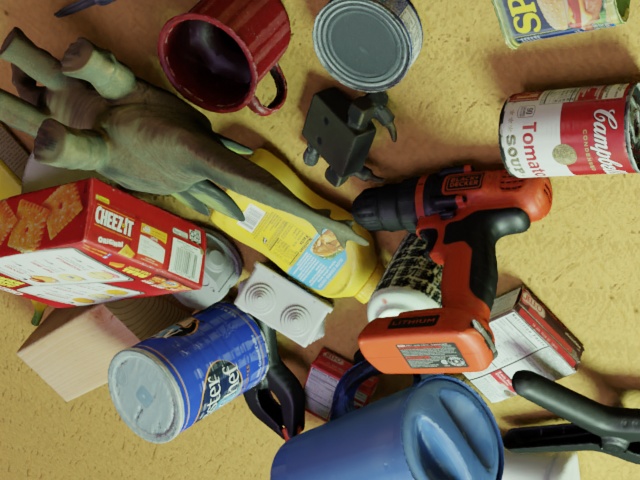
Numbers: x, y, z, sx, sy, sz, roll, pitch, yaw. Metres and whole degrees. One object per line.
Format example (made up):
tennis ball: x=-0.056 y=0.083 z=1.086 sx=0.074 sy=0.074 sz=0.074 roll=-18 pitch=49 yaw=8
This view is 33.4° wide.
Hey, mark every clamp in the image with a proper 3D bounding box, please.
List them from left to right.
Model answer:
clamp: x=-0.060 y=0.140 z=1.176 sx=0.171 sy=0.039 sz=0.120 roll=54 pitch=139 yaw=-2
clamp: x=0.273 y=0.185 z=1.014 sx=0.210 sy=0.036 sz=0.164 roll=13 pitch=152 yaw=6

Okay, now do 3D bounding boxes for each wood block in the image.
wood block: x=-0.252 y=0.105 z=1.243 sx=0.090 sy=0.090 sz=0.207 roll=48 pitch=135 yaw=-15

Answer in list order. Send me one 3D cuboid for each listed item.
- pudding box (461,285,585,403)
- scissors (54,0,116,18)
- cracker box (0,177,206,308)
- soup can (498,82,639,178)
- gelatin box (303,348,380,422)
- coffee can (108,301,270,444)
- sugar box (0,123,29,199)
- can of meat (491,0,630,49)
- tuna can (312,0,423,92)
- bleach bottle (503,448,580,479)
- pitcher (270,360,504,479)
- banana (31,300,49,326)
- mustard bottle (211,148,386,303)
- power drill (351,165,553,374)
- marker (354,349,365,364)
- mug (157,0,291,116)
pudding box: x=0.178 y=0.101 z=1.013 sx=0.090 sy=0.039 sz=0.114 roll=45 pitch=135 yaw=-12
scissors: x=-0.170 y=-0.219 z=0.945 sx=0.202 sy=0.096 sz=0.016 roll=-179 pitch=82 yaw=-66
cracker box: x=-0.245 y=0.008 z=1.058 sx=0.214 sy=0.072 sz=0.164 roll=-8 pitch=158 yaw=34
soup can: x=0.196 y=-0.083 z=0.815 sx=0.102 sy=0.068 sz=0.068 roll=0 pitch=127 yaw=33
gelatin box: x=0.020 y=0.168 z=1.175 sx=0.073 sy=0.030 sz=0.089 roll=27 pitch=137 yaw=10
coffee can: x=-0.135 y=0.135 z=1.114 sx=0.103 sy=0.140 sz=0.103 roll=16 pitch=117 yaw=34
sugar box: x=-0.333 y=-0.041 z=1.194 sx=0.094 sy=0.048 sz=0.176 roll=-23 pitch=112 yaw=42
can of meat: x=0.164 y=-0.191 z=0.746 sx=0.084 sy=0.057 sz=0.102 roll=-5 pitch=125 yaw=31
tuna can: x=0.039 y=-0.165 z=0.862 sx=0.086 sy=0.033 sz=0.086 roll=17 pitch=135 yaw=18
bleach bottle: x=0.148 y=0.249 z=1.147 sx=0.251 sy=0.068 sz=0.102 roll=8 pitch=130 yaw=29
pitcher: x=0.055 y=0.218 z=1.085 sx=0.145 sy=0.149 sz=0.243 roll=42 pitch=140 yaw=-18
banana: x=-0.374 y=0.011 z=1.257 sx=0.069 sy=0.037 sz=0.198 roll=-36 pitch=100 yaw=3
mustard bottle: x=-0.007 y=0.001 z=1.021 sx=0.191 sy=0.058 sz=0.096 roll=36 pitch=132 yaw=-2
power drill: x=0.091 y=0.019 z=0.885 sx=0.185 sy=0.187 sz=0.057 roll=-6 pitch=140 yaw=33
marker: x=0.063 y=0.095 z=1.091 sx=0.020 sy=0.020 sz=0.121 roll=33 pitch=138 yaw=1
mug: x=-0.068 y=-0.158 z=0.899 sx=0.093 sy=0.081 sz=0.117 roll=-26 pitch=111 yaw=44
